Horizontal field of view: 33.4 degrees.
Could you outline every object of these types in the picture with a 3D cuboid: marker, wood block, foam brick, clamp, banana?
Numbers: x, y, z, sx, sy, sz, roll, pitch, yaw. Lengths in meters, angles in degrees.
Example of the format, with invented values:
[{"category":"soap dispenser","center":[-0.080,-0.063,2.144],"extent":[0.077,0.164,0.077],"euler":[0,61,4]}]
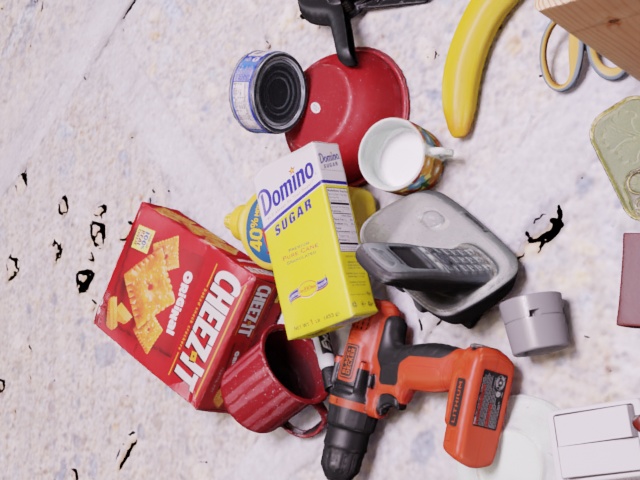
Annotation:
[{"category":"marker","center":[0.002,0.105,1.099],"extent":[0.020,0.020,0.121],"euler":[-35,53,30]},{"category":"wood block","center":[0.256,-0.197,0.838],"extent":[0.091,0.205,0.090],"euler":[-10,74,38]},{"category":"foam brick","center":[0.279,0.035,0.870],"extent":[0.053,0.051,0.078],"euler":[1,81,39]},{"category":"clamp","center":[0.023,-0.246,1.138],"extent":[0.120,0.039,0.172],"euler":[-45,44,-17]},{"category":"banana","center":[0.161,-0.197,1.030],"extent":[0.070,0.037,0.198],"euler":[41,107,39]}]

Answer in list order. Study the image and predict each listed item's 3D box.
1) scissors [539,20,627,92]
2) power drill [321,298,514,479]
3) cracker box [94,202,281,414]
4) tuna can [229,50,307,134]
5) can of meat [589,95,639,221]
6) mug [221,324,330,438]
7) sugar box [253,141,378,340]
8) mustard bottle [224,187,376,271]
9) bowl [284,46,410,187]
[{"category":"scissors","center":[0.242,-0.227,0.942],"extent":[0.096,0.016,0.202],"euler":[19,113,30]},{"category":"power drill","center":[0.081,0.153,0.993],"extent":[0.188,0.057,0.184],"euler":[8,83,47]},{"category":"cracker box","center":[-0.152,0.073,1.212],"extent":[0.214,0.072,0.164],"euler":[31,101,39]},{"category":"tuna can","center":[-0.052,-0.151,1.094],"extent":[0.034,0.086,0.086],"euler":[9,86,40]},{"category":"can of meat","center":[0.276,-0.058,0.871],"extent":[0.058,0.083,0.102],"euler":[-35,60,29]},{"category":"mug","center":[-0.040,0.155,1.098],"extent":[0.117,0.093,0.082],"euler":[47,122,-2]},{"category":"sugar box","center":[-0.007,0.001,1.046],"extent":[0.094,0.048,0.176],"euler":[-25,75,40]},{"category":"mustard bottle","center":[-0.031,-0.013,1.138],"extent":[0.192,0.058,0.096],"euler":[7,90,41]},{"category":"bowl","center":[0.014,-0.134,1.130],"extent":[0.162,0.055,0.162],"euler":[-11,73,39]}]
